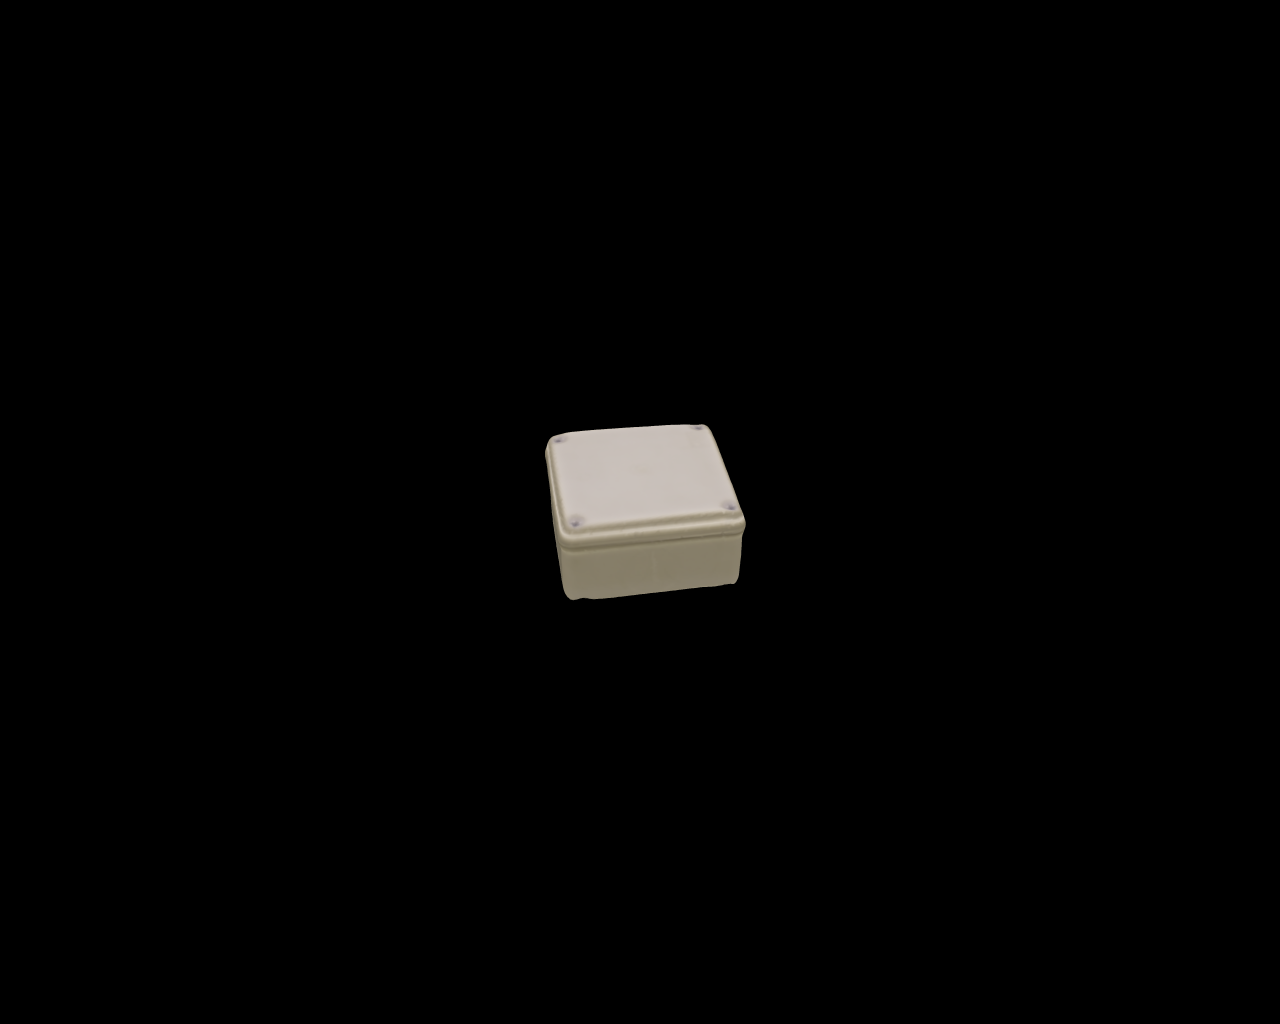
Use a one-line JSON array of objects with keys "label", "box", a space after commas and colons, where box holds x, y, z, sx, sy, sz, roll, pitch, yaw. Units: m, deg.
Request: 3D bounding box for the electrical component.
[{"label": "electrical component", "box": [0.001, -0.003, 0.650, 0.109, 0.056, 0.109, -5, 36, -7]}]
